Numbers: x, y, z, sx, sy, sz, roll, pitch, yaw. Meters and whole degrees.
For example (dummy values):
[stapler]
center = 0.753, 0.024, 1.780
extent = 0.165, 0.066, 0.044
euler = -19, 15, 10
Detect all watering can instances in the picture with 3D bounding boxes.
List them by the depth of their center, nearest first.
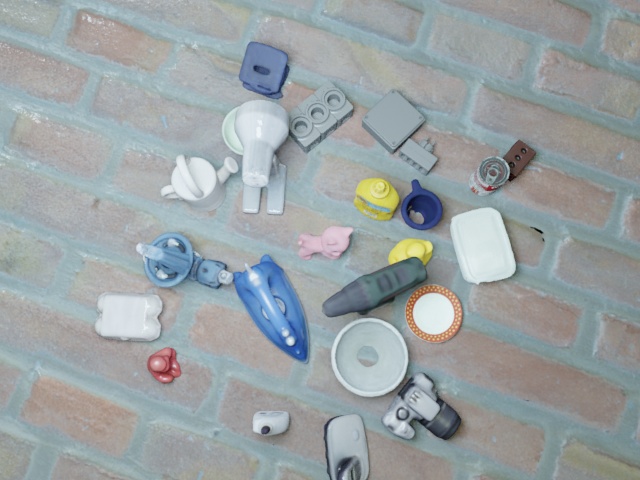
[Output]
[watering can]
center = -0.269, -0.136, 1.267
extent = 0.173, 0.194, 0.101
euler = -42, 82, -5

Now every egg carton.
[egg carton]
center = -0.427, 0.172, 1.283
extent = 0.150, 0.069, 0.107
euler = 2, 81, 1

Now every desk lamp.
[desk lamp]
center = -0.126, -0.176, 1.261
extent = 0.118, 0.213, 0.203
euler = 2, 81, 2

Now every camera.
[camera]
center = 0.222, 0.376, 1.221
extent = 0.136, 0.101, 0.143
euler = 38, 83, 7

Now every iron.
[iron]
center = -0.096, 0.156, 1.243
extent = 0.118, 0.141, 0.258
euler = -31, 81, -4

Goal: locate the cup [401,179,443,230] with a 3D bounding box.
[cup]
center = 0.221, -0.073, 1.298
extent = 0.091, 0.095, 0.118
euler = -13, 81, -1

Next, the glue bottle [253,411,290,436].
[glue bottle]
center = -0.107, 0.385, 1.189
extent = 0.078, 0.173, 0.037
euler = 2, 81, 2

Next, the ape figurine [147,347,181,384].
[ape figurine]
center = -0.346, 0.273, 1.253
extent = 0.076, 0.092, 0.078
euler = 19, 82, 4

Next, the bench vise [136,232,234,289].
[bench vise]
center = -0.293, 0.039, 1.226
extent = 0.207, 0.220, 0.121
euler = -1, 80, 1

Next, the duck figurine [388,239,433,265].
[duck figurine]
center = 0.206, 0.031, 1.286
extent = 0.104, 0.086, 0.077
euler = -22, 81, -2

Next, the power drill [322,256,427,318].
[power drill]
center = 0.111, 0.110, 1.213
extent = 0.229, 0.208, 0.075
euler = -26, 81, -3

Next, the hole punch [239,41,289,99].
[hole punch]
center = -0.131, -0.402, 1.361
extent = 0.108, 0.091, 0.101
euler = 20, 82, 4

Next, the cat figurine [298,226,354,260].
[cat figurine]
center = 0.012, 0.005, 1.278
extent = 0.127, 0.118, 0.067
euler = -3, 80, 1

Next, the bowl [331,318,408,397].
[bowl]
center = 0.107, 0.255, 1.256
extent = 0.167, 0.075, 0.167
euler = 0, 81, 1

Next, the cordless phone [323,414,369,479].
[cordless phone]
center = 0.054, 0.441, 1.171
extent = 0.094, 0.185, 0.147
euler = -10, 80, 0
